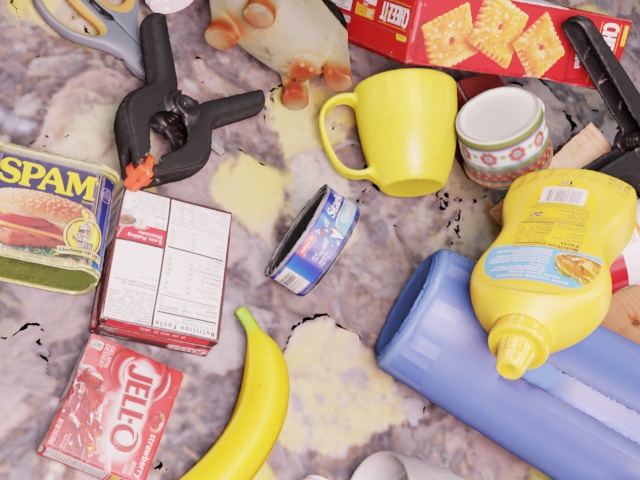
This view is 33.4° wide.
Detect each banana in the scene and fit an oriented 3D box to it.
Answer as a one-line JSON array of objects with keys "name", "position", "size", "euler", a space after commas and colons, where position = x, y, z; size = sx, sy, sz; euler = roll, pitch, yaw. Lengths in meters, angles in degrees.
[{"name": "banana", "position": [-0.068, 0.142, 0.761], "size": [0.069, 0.037, 0.197], "euler": [23, 56, 5]}]

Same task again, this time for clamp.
[{"name": "clamp", "position": [-0.119, -0.107, 0.832], "size": [0.120, 0.039, 0.171], "euler": [38, 40, -5]}, {"name": "clamp", "position": [0.260, -0.075, 0.894], "size": [0.209, 0.036, 0.164], "euler": [19, 87, -30]}]

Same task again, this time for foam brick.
[{"name": "foam brick", "position": [0.147, -0.105, 0.973], "size": [0.051, 0.053, 0.078], "euler": [-21, 78, -32]}]

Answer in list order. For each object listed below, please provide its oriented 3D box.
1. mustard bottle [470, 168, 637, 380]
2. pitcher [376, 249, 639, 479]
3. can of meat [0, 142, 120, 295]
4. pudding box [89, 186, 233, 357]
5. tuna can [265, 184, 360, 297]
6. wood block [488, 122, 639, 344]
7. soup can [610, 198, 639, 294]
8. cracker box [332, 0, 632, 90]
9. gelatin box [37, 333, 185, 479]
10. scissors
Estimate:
[{"name": "mustard bottle", "position": [0.159, 0.025, 0.753], "size": [0.096, 0.058, 0.191], "euler": [8, 41, 24]}, {"name": "pitcher", "position": [0.171, 0.108, 0.821], "size": [0.243, 0.149, 0.144], "euler": [29, 43, -3]}, {"name": "can of meat", "position": [-0.201, -0.014, 0.760], "size": [0.102, 0.058, 0.084], "euler": [13, 64, -19]}, {"name": "pudding box", "position": [-0.116, 0.023, 0.793], "size": [0.090, 0.039, 0.113], "euler": [15, 62, -19]}, {"name": "tuna can", "position": [-0.005, 0.001, 0.828], "size": [0.033, 0.086, 0.086], "euler": [34, 56, -9]}, {"name": "wood block", "position": [0.262, 0.012, 0.948], "size": [0.206, 0.091, 0.090], "euler": [49, 55, 3]}, {"name": "soup can", "position": [0.233, 0.008, 0.854], "size": [0.102, 0.068, 0.068], "euler": [-19, 73, 3]}, {"name": "cracker box", "position": [0.134, -0.188, 0.941], "size": [0.213, 0.164, 0.072], "euler": [4, 108, -27]}, {"name": "gelatin box", "position": [-0.143, 0.119, 0.738], "size": [0.073, 0.030, 0.089], "euler": [26, 58, -12]}, {"name": "scissors", "position": [-0.142, -0.160, 0.883], "size": [0.201, 0.016, 0.096], "euler": [35, 54, -9]}]
